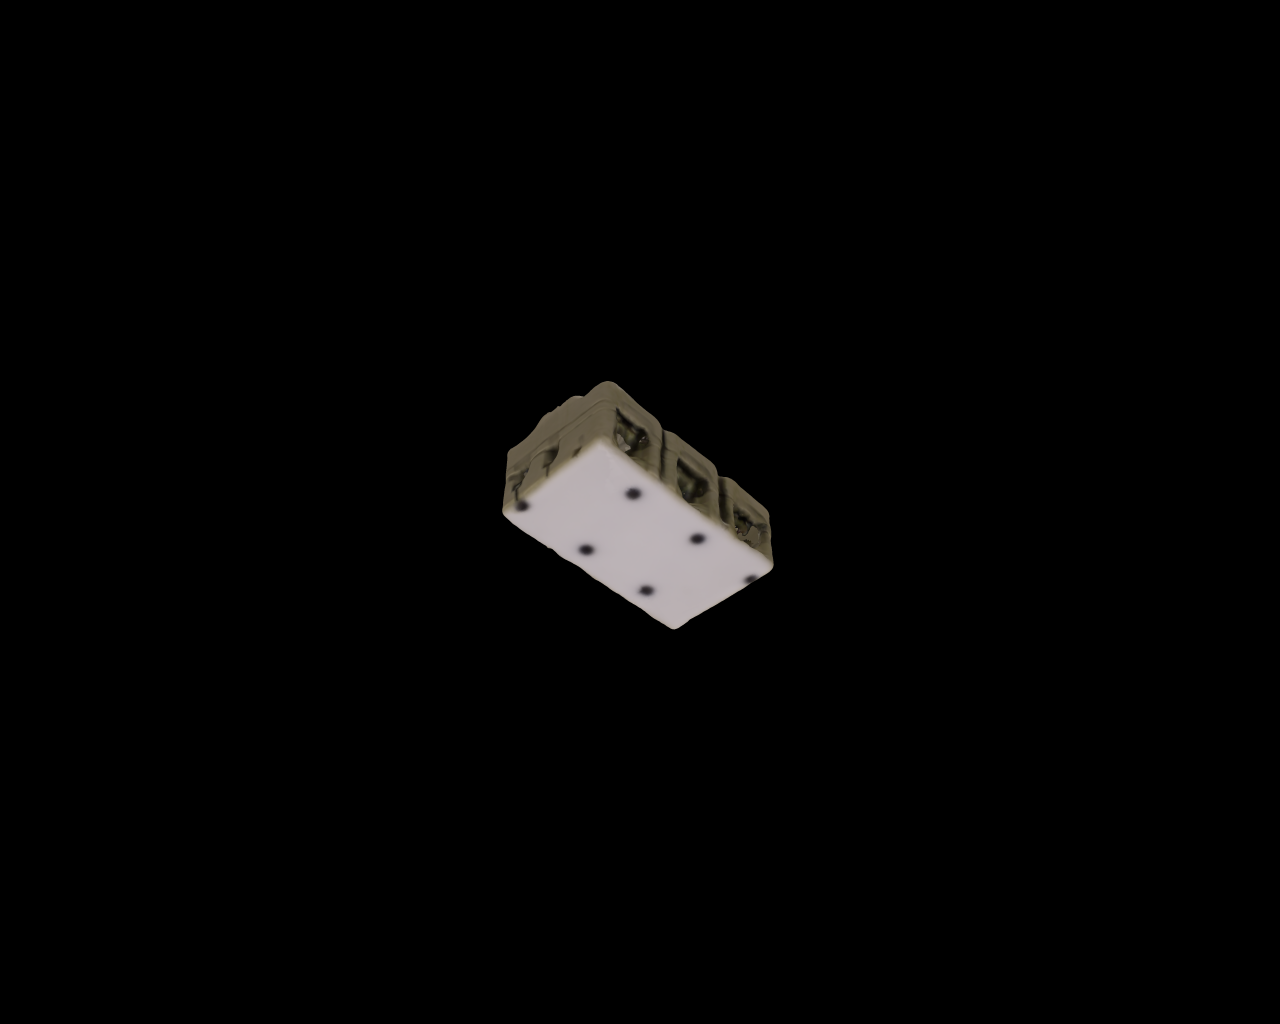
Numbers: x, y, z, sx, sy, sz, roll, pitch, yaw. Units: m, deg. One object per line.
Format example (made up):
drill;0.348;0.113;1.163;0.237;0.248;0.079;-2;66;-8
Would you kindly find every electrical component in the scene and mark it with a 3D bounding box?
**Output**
electrical component;0.001;-0.003;0.650;0.089;0.062;0.150;-33;-54;29
